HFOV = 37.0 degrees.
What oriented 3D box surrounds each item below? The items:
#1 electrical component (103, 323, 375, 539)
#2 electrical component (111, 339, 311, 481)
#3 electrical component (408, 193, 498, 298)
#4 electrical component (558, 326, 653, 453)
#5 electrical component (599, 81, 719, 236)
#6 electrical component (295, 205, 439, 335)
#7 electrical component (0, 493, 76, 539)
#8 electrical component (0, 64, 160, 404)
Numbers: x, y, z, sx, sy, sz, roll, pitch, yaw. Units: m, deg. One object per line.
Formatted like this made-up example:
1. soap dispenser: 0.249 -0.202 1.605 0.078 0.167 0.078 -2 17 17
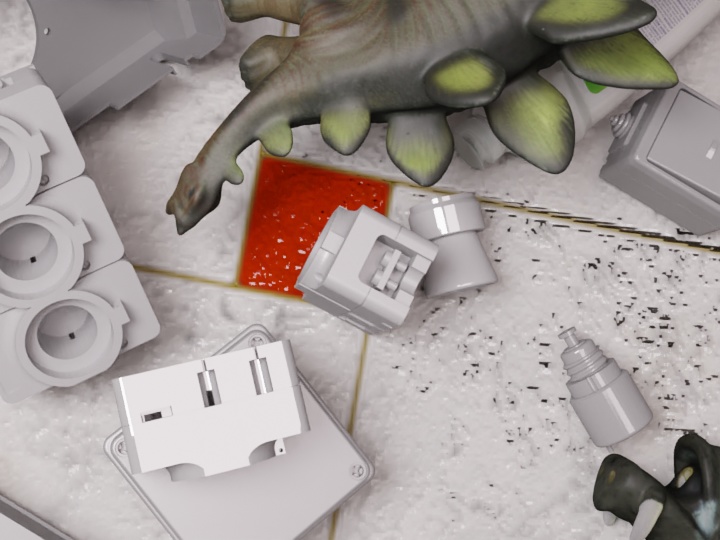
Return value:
1. electrical component: -0.068 0.105 0.602 0.109 0.056 0.108 -38 91 -13
2. electrical component: -0.075 0.073 0.547 0.089 0.050 0.055 -12 85 -12
3. electrical component: 0.055 -0.014 0.646 0.045 0.045 0.055 -12 85 -12
4. electrical component: 0.145 0.071 0.654 0.040 0.040 0.078 -30 89 -13
5. electrical component: 0.201 -0.073 0.672 0.096 0.061 0.061 30 79 -6
6. electrical component: 0.000 0.000 0.610 0.056 0.089 0.050 28 79 -6
7. electrical component: -0.206 0.159 0.568 0.113 0.057 0.078 33 78 -5
8. electrical component: -0.176 -0.017 0.560 0.089 0.062 0.150 -26 118 -13
